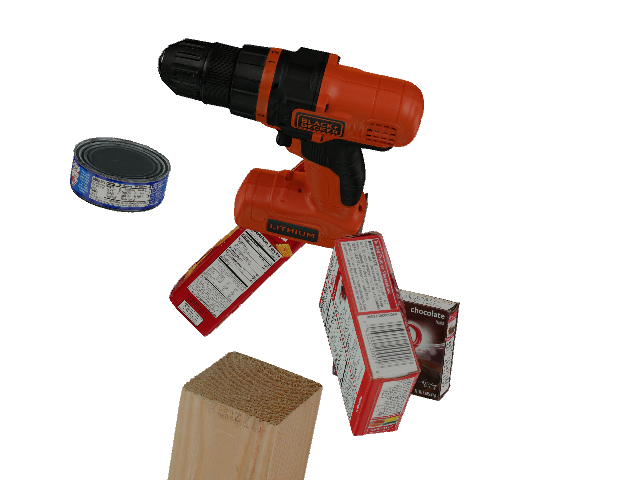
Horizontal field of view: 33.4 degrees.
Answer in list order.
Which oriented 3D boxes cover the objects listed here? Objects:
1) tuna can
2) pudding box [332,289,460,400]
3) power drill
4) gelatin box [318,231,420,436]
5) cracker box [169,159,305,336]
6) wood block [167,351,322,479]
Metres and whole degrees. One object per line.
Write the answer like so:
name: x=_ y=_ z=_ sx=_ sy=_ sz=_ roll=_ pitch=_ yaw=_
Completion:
tuna can: x=-0.178 y=-0.059 z=0.948 sx=0.086 sy=0.034 sz=0.086 roll=13 pitch=26 yaw=-6
pudding box: x=0.070 y=0.092 z=1.005 sx=0.114 sy=0.090 sz=0.039 roll=10 pitch=18 yaw=21
power drill: x=-0.026 y=-0.069 z=0.788 sx=0.184 sy=0.057 sz=0.188 roll=14 pitch=-28 yaw=3
gelatin box: x=0.026 y=0.052 z=0.586 sx=0.030 sy=0.089 sz=0.073 roll=-7 pitch=-32 yaw=-12
cracker box: x=-0.063 y=-0.005 z=1.231 sx=0.214 sy=0.072 sz=0.164 roll=-43 pitch=4 yaw=27
wood block: x=-0.072 y=0.212 z=0.900 sx=0.090 sy=0.206 sz=0.090 roll=18 pitch=22 yaw=19
